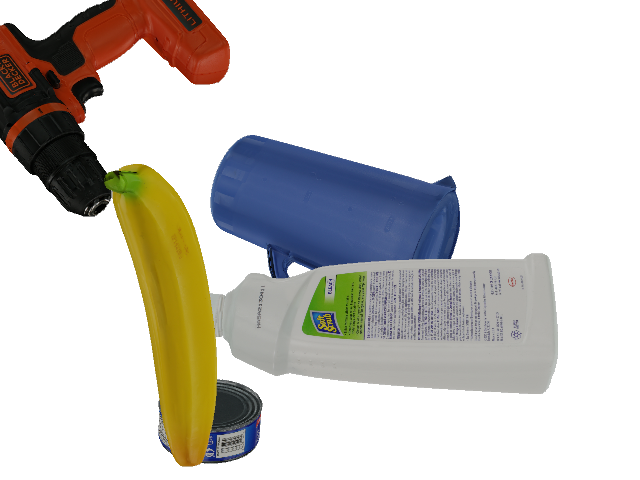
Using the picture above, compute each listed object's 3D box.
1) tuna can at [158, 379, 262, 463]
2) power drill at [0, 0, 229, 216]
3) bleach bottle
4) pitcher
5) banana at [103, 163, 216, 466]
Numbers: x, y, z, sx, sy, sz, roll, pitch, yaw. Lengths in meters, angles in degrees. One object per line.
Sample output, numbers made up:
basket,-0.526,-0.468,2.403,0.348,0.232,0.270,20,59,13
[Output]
tuna can,-0.092,0.149,0.886,0.086,0.034,0.086,4,20,-2
power drill,-0.164,-0.122,0.816,0.187,0.184,0.057,-32,-15,-29
bleach bottle,0.037,0.053,0.764,0.251,0.102,0.068,4,-40,2
pitcher,0.008,-0.015,1.087,0.243,0.145,0.149,20,25,22
banana,-0.087,0.033,0.592,0.037,0.198,0.069,2,34,20
